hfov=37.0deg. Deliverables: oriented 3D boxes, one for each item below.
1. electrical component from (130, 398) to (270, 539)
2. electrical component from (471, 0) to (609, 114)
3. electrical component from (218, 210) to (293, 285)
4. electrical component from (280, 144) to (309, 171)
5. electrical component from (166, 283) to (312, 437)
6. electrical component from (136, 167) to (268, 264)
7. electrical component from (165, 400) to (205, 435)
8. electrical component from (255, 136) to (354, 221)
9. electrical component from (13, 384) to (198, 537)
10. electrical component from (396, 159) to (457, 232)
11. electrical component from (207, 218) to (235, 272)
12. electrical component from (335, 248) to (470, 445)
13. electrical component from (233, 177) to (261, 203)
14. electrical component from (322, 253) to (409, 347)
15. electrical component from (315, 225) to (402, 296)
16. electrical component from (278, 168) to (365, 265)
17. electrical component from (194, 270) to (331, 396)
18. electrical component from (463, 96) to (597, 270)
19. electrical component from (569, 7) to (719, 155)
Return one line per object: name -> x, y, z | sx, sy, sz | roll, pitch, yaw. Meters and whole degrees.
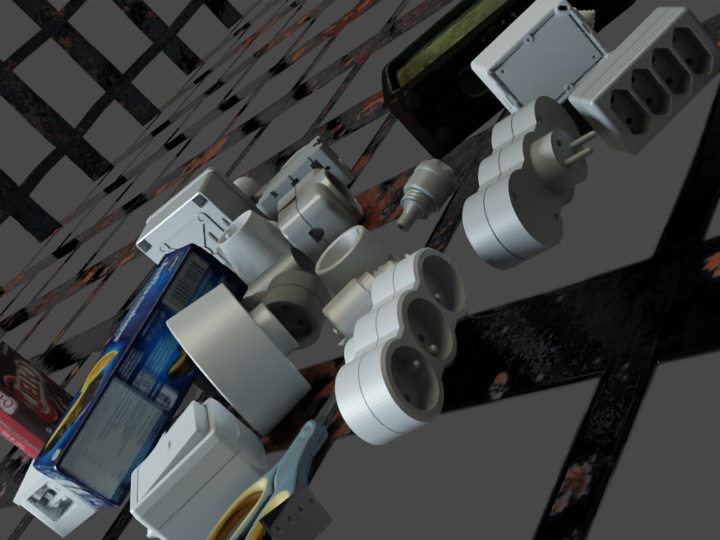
electrical component -> -0.116, 0.142, 0.728 | 0.096, 0.061, 0.061 | -44, 18, 3
electrical component -> 0.142, -0.167, 0.832 | 0.096, 0.062, 0.061 | -43, 18, 6
electrical component -> -0.085, -0.020, 0.983 | 0.044, 0.077, 0.079 | -39, 19, 20
electrical component -> -0.052, -0.099, 1.129 | 0.055, 0.047, 0.055 | -39, 19, 17
electrical component -> -0.079, 0.058, 0.764 | 0.060, 0.108, 0.108 | -41, 18, -6
electrical component -> -0.153, -0.033, 1.108 | 0.109, 0.109, 0.056 | -34, 23, 30
electrical component -> -0.124, 0.128, 0.801 | 0.043, 0.043, 0.081 | -43, 18, 6
electrical component -> -0.053, -0.080, 1.076 | 0.089, 0.056, 0.050 | -43, 18, 7
electrical component -> -0.211, 0.148, 0.917 | 0.150, 0.062, 0.089 | -39, 19, 18
electrical component -> 0.048, -0.056, 0.841 | 0.061, 0.035, 0.035 | -55, 21, -21
electrical component -> -0.114, -0.017, 1.041 | 0.083, 0.076, 0.047 | -47, 19, -4
electrical component -> 0.016, 0.050, 0.655 | 0.074, 0.052, 0.138 | -32, 22, 35
electrical component -> -0.150, -0.062, 1.250 | 0.095, 0.054, 0.059 | -32, 22, 35
electrical component -> 0.009, 0.020, 0.752 | 0.078, 0.040, 0.040 | -45, 18, -1
electrical component -> 0.000, 0.000, 0.804 | 0.055, 0.047, 0.055 | -40, 19, 17
electrical component -> -0.036, -0.052, 0.983 | 0.059, 0.054, 0.095 | -41, 19, 11
electrical component -> -0.079, 0.042, 0.876 | 0.138, 0.052, 0.073 | -34, 21, 31
electrical component -> 0.118, -0.064, 0.679 | 0.074, 0.052, 0.138 | -30, 24, 38
electrical component -> 0.176, -0.123, 0.688 | 0.083, 0.047, 0.075 | -45, 18, 1
